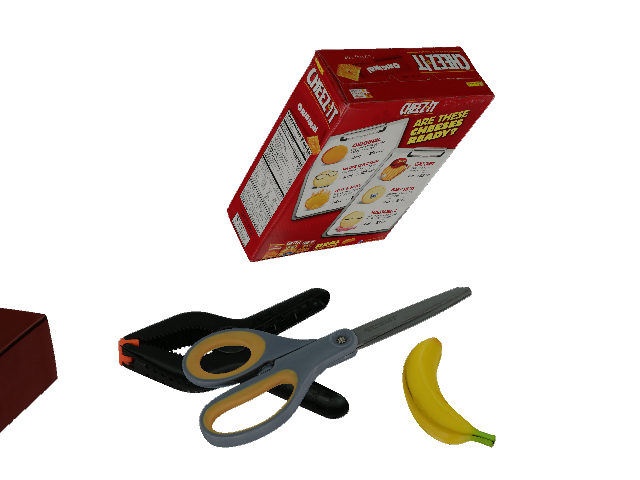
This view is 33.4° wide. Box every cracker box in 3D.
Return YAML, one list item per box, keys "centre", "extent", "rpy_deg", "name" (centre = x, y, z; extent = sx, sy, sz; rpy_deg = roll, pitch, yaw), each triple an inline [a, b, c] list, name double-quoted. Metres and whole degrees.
- centre: [0.029, -0.077, 0.958]
  extent: [0.163, 0.072, 0.214]
  rpy_deg: [-9, -32, -35]
  name: "cracker box"

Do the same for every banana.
- centre: [0.121, 0.162, 1.141]
  extent: [0.069, 0.037, 0.198]
  rpy_deg: [11, 25, -18]
  name: "banana"

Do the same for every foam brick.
- centre: [-0.221, 0.086, 0.709]
  extent: [0.053, 0.051, 0.078]
  rpy_deg: [7, 29, 23]
  name: "foam brick"

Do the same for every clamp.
- centre: [-0.076, 0.107, 0.972]
  extent: [0.209, 0.036, 0.164]
  rpy_deg: [-4, 36, -13]
  name: "clamp"

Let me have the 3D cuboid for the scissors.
- centre: [-0.004, 0.062, 0.700]
  extent: [0.201, 0.016, 0.096]
  rpy_deg: [-34, 49, -25]
  name: "scissors"
